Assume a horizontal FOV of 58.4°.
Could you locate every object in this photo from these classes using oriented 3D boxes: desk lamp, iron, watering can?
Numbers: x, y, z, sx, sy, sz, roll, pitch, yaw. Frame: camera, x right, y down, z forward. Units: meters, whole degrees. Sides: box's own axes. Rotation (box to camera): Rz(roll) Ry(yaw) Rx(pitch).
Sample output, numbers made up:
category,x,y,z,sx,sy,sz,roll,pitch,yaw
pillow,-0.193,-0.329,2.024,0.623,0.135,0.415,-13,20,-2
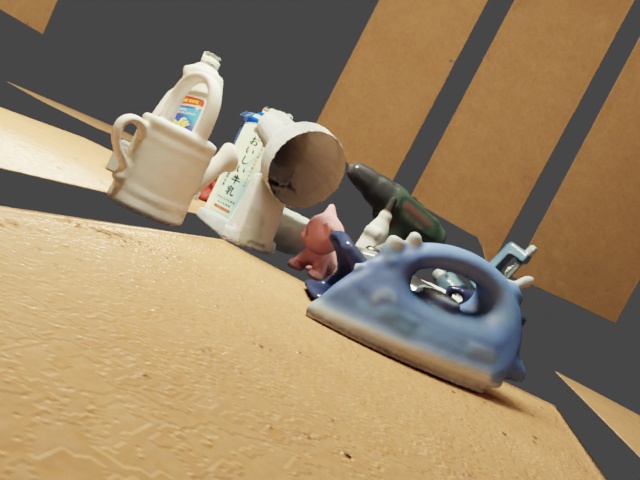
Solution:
category,x,y,z,sx,sy,sz,roll,pitch,yaw
desk lamp,-0.076,-0.089,0.867,0.118,0.213,0.202,24,4,-37
iron,0.124,0.064,0.629,0.259,0.141,0.118,25,3,-24
watering can,-0.182,-0.123,0.741,0.100,0.194,0.173,27,3,18

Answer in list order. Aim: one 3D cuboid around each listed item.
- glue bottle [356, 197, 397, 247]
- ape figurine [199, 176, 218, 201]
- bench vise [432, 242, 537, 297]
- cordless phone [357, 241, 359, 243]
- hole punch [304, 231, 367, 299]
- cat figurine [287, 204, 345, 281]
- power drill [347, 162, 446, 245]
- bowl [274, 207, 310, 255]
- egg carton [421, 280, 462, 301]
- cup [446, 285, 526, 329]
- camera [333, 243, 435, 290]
category,x,y,z,sx,sy,sz,roll,pitch,yaw
glue bottle,0.083,0.008,0.930,0.037,0.173,0.078,27,3,21
ape figurine,-0.257,-0.136,1.296,0.078,0.092,0.076,26,3,1
bench vise,0.320,0.086,1.136,0.206,0.220,0.122,27,3,23
cordless phone,0.139,0.007,1.293,0.094,0.185,0.147,25,3,-12
hole punch,0.043,0.047,0.723,0.101,0.091,0.108,25,3,-12
cat figurine,0.008,0.003,0.908,0.067,0.118,0.128,27,3,21
power drill,0.111,-0.005,1.055,0.230,0.208,0.075,25,3,-18
bowl,-0.068,-0.019,1.052,0.167,0.075,0.167,26,3,-1
egg carton,0.216,0.127,1.005,0.108,0.069,0.149,23,4,-45
cup,0.220,0.126,0.820,0.117,0.095,0.092,27,3,18
camera,0.109,0.066,0.841,0.136,0.101,0.144,28,4,37
